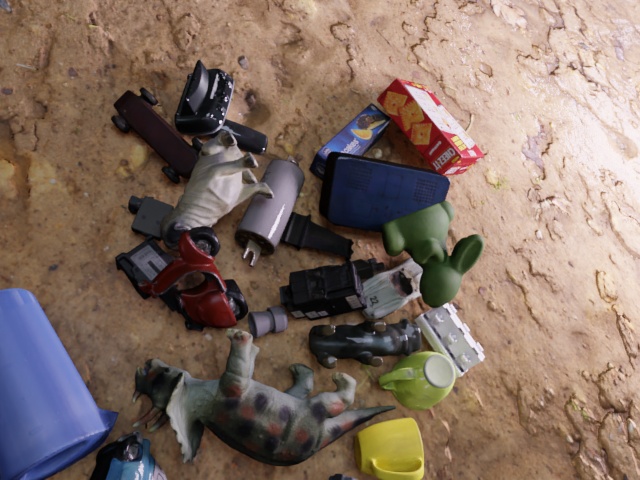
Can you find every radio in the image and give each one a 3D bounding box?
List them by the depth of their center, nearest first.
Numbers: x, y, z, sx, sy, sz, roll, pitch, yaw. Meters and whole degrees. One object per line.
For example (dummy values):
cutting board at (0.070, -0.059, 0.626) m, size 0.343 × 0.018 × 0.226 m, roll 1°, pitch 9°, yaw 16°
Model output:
radio at (0.119, -0.082, 1.018) m, size 0.230 × 0.073 × 0.131 m, roll 9°, pitch 103°, yaw -13°

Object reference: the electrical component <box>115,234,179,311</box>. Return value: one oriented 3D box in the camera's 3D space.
electrical component at (-0.264, 0.059, 0.865) m, size 0.075 × 0.047 × 0.119 m, roll -36°, pitch 77°, yaw -30°

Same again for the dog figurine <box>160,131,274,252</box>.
dog figurine at (-0.199, -0.082, 0.895) m, size 0.190 × 0.121 × 0.173 m, roll -35°, pitch 37°, yaw -9°

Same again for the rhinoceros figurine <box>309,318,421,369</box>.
rhinoceros figurine at (0.077, 0.170, 0.893) m, size 0.190 × 0.112 × 0.073 m, roll -3°, pitch 81°, yaw -7°

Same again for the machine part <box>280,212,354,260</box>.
machine part at (-0.002, -0.003, 0.991) m, size 0.139 × 0.039 × 0.084 m, roll 23°, pitch 53°, yaw -5°

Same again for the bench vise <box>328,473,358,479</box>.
bench vise at (0.113, 0.415, 0.755) m, size 0.240 × 0.224 × 0.129 m, roll 46°, pitch 34°, yaw -30°

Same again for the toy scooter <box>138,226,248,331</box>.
toy scooter at (-0.198, 0.076, 0.832) m, size 0.135 × 0.075 × 0.183 m, roll -27°, pitch 119°, yaw -14°

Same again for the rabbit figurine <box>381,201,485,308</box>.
rabbit figurine at (0.200, 0.028, 0.937) m, size 0.159 × 0.121 × 0.170 m, roll -20°, pitch 90°, yaw 2°

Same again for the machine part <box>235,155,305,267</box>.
machine part at (-0.088, -0.060, 0.968) m, size 0.079 × 0.079 × 0.243 m, roll 24°, pitch 60°, yaw -6°

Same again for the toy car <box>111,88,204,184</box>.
toy car at (-0.290, -0.189, 0.973) m, size 0.202 × 0.053 × 0.089 m, roll 43°, pitch 91°, yaw 8°

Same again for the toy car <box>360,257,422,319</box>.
toy car at (0.152, 0.081, 0.988) m, size 0.202 × 0.056 × 0.073 m, roll -24°, pitch 73°, yaw -27°

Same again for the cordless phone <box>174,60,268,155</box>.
cordless phone at (-0.179, -0.250, 1.047) m, size 0.184 × 0.089 × 0.146 m, roll 20°, pitch 57°, yaw -21°

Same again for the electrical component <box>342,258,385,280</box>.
electrical component at (0.067, 0.054, 0.972) m, size 0.094 × 0.063 × 0.021 m, roll -15°, pitch 106°, yaw -14°

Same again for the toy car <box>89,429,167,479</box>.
toy car at (-0.253, 0.341, 0.701) m, size 0.103 × 0.109 × 0.162 m, roll 36°, pitch 43°, yaw -25°

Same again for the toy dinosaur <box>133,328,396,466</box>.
toy dinosaur at (-0.076, 0.258, 0.792) m, size 0.405 × 0.131 × 0.192 m, roll 25°, pitch 71°, yaw -10°

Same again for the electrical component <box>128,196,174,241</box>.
electrical component at (-0.278, -0.038, 0.913) m, size 0.102 × 0.045 × 0.078 m, roll 15°, pitch 73°, yaw -10°

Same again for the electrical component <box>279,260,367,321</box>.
electrical component at (0.004, 0.088, 0.889) m, size 0.134 × 0.114 × 0.058 m, roll -12°, pitch 64°, yaw 7°

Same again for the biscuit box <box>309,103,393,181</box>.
biscuit box at (0.064, -0.196, 1.098) m, size 0.059 × 0.062 × 0.203 m, roll 40°, pitch 58°, yaw 5°
